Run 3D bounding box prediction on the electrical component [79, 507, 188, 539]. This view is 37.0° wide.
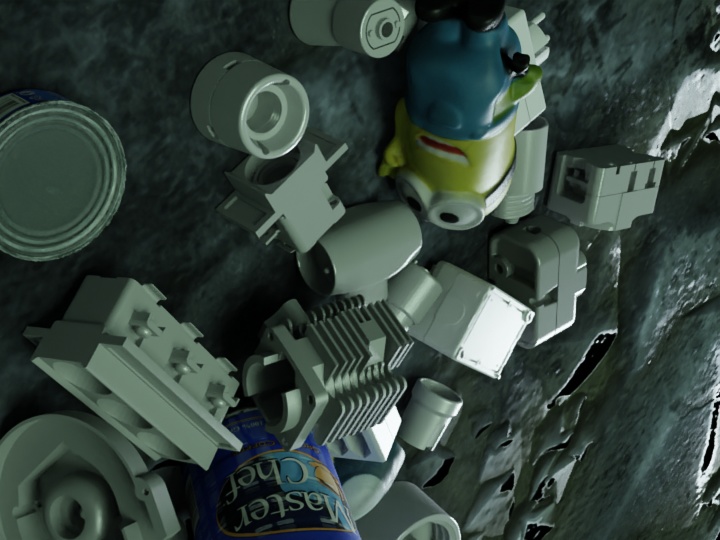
[{"bbox_3d":[-0.150,0.195,0.686,0.059,0.054,0.095,8,105,-45],"label":"electrical component"}]

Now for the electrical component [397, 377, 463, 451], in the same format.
[{"bbox_3d":[0.054,0.114,0.852,0.040,0.040,0.046,15,106,-46],"label":"electrical component"}]

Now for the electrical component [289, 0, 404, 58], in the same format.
[{"bbox_3d":[-0.006,-0.149,0.640,0.044,0.065,0.044,-21,124,-35],"label":"electrical component"}]

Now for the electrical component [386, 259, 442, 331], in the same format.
[{"bbox_3d":[0.026,0.027,0.779,0.078,0.040,0.040,-53,136,-9],"label":"electrical component"}]

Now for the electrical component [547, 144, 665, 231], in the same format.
[{"bbox_3d":[0.203,-0.068,0.891,0.089,0.050,0.055,-11,118,-40],"label":"electrical component"}]

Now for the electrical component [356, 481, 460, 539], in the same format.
[{"bbox_3d":[0.035,0.235,0.878,0.108,0.060,0.108,-21,123,-35],"label":"electrical component"}]

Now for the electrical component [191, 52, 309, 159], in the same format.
[{"bbox_3d":[-0.063,-0.095,0.627,0.055,0.047,0.055,-21,124,-35],"label":"electrical component"}]

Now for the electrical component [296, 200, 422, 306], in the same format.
[{"bbox_3d":[0.000,0.000,0.737,0.077,0.044,0.079,-24,125,-33],"label":"electrical component"}]

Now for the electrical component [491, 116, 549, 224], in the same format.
[{"bbox_3d":[0.117,-0.074,0.812,0.043,0.043,0.081,-20,123,-36],"label":"electrical component"}]

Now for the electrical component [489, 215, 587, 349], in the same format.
[{"bbox_3d":[0.143,0.007,0.870,0.059,0.054,0.095,-25,126,-33],"label":"electrical component"}]

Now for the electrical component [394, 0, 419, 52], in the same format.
[{"bbox_3d":[0.022,-0.166,0.678,0.040,0.040,0.046,26,97,-47],"label":"electrical component"}]

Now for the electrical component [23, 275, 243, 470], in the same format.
[{"bbox_3d":[-0.126,0.060,0.633,0.121,0.079,0.063,53,50,-44],"label":"electrical component"}]

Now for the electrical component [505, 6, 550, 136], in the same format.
[{"bbox_3d":[0.107,-0.153,0.759,0.076,0.047,0.083,-41,133,-21],"label":"electrical component"}]

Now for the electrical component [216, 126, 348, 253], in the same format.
[{"bbox_3d":[-0.044,-0.049,0.673,0.081,0.042,0.063,-46,139,-15],"label":"electrical component"}]

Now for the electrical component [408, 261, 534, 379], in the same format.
[{"bbox_3d":[0.085,0.039,0.831,0.096,0.061,0.061,28,90,-55],"label":"electrical component"}]

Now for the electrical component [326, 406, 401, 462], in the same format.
[{"bbox_3d":[-0.006,0.090,0.769,0.076,0.066,0.047,-65,145,-40],"label":"electrical component"}]
